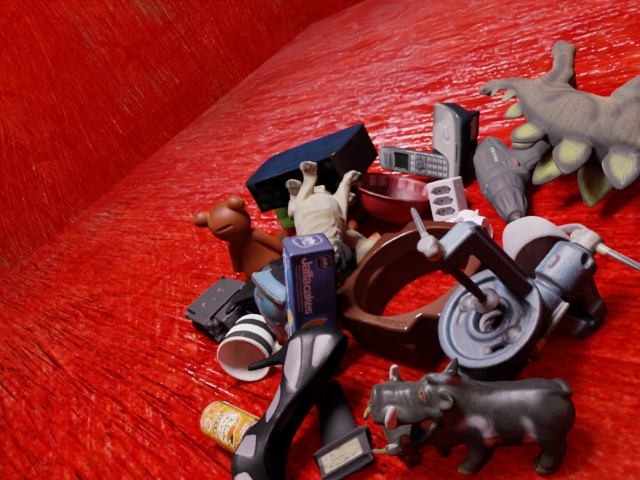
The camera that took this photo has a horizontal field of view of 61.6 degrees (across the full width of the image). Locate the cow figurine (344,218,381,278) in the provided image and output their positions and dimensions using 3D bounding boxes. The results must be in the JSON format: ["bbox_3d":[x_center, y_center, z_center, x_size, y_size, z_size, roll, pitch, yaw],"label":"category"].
[{"bbox_3d":[0.028,0.025,0.935,0.127,0.085,0.195,-36,30,-12],"label":"cow figurine"}]

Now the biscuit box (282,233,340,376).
[{"bbox_3d":[-0.012,0.092,0.729,0.063,0.202,0.059,-9,24,-12],"label":"biscuit box"}]

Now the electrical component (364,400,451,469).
[{"bbox_3d":[0.094,0.207,0.603,0.078,0.045,0.102,-30,28,9],"label":"electrical component"}]

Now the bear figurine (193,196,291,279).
[{"bbox_3d":[-0.149,-0.012,1.056,0.120,0.195,0.132,-29,26,15],"label":"bear figurine"}]

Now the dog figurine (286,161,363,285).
[{"bbox_3d":[-0.005,-0.004,0.854,0.121,0.172,0.190,7,68,-1],"label":"dog figurine"}]

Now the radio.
[{"bbox_3d":[-0.020,-0.128,0.987,0.230,0.073,0.131,-15,27,35],"label":"radio"}]

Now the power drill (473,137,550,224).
[{"bbox_3d":[0.350,-0.123,0.844,0.207,0.086,0.232,-34,26,14],"label":"power drill"}]

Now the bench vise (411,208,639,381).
[{"bbox_3d":[0.197,0.050,0.561,0.223,0.240,0.129,-45,29,12],"label":"bench vise"}]

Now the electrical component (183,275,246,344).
[{"bbox_3d":[-0.182,0.129,1.013,0.115,0.058,0.134,-48,30,-23],"label":"electrical component"}]

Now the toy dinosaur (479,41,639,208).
[{"bbox_3d":[0.390,-0.142,0.711,0.198,0.105,0.472,-52,44,-4],"label":"toy dinosaur"}]

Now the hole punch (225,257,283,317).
[{"bbox_3d":[-0.079,0.096,0.935,0.116,0.092,0.142,-17,29,50],"label":"hole punch"}]

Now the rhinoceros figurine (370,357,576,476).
[{"bbox_3d":[0.145,0.169,0.523,0.190,0.111,0.073,-3,39,19],"label":"rhinoceros figurine"}]

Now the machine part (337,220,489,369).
[{"bbox_3d":[0.139,0.068,0.738,0.202,0.087,0.201,8,48,50],"label":"machine part"}]

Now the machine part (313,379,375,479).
[{"bbox_3d":[0.021,0.230,0.654,0.084,0.039,0.139,-39,28,7],"label":"machine part"}]

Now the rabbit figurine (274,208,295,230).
[{"bbox_3d":[-0.031,-0.124,1.191,0.170,0.159,0.121,-19,17,-5],"label":"rabbit figurine"}]

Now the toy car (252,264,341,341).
[{"bbox_3d":[-0.035,0.104,0.836,0.109,0.161,0.102,38,114,46],"label":"toy car"}]

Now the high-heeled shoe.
[{"bbox_3d":[-0.023,0.224,0.637,0.145,0.086,0.249,-16,58,17],"label":"high-heeled shoe"}]

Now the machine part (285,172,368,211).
[{"bbox_3d":[0.012,-0.099,1.055,0.179,0.056,0.179,-26,27,14],"label":"machine part"}]

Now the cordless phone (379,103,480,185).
[{"bbox_3d":[0.193,-0.181,0.989,0.184,0.146,0.089,13,35,30],"label":"cordless phone"}]

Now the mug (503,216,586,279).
[{"bbox_3d":[0.286,0.005,0.692,0.109,0.080,0.107,-28,19,13],"label":"mug"}]
